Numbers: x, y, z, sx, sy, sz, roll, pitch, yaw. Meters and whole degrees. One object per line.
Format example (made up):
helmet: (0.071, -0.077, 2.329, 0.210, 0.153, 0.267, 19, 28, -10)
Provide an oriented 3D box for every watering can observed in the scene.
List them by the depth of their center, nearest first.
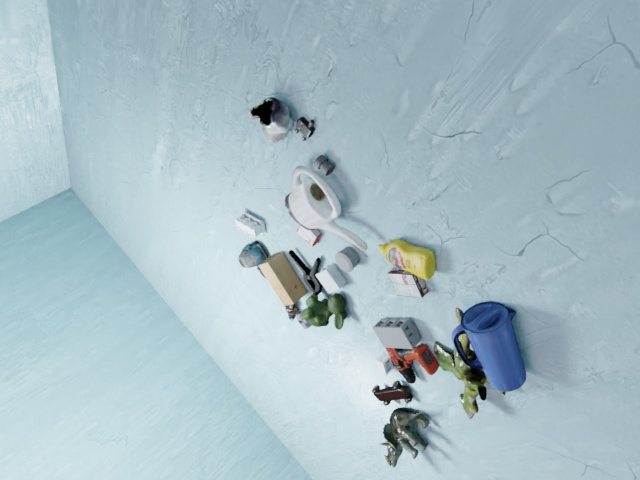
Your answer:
watering can: (0.005, -0.086, 1.714, 0.347, 0.105, 0.221, 55, 148, -3)

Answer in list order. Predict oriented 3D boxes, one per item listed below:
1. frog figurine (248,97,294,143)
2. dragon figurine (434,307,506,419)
frog figurine: (-0.139, -0.379, 1.659, 0.138, 0.124, 0.157, 16, 169, 31)
dragon figurine: (0.437, 0.384, 1.626, 0.242, 0.123, 0.408, -8, 105, 62)
